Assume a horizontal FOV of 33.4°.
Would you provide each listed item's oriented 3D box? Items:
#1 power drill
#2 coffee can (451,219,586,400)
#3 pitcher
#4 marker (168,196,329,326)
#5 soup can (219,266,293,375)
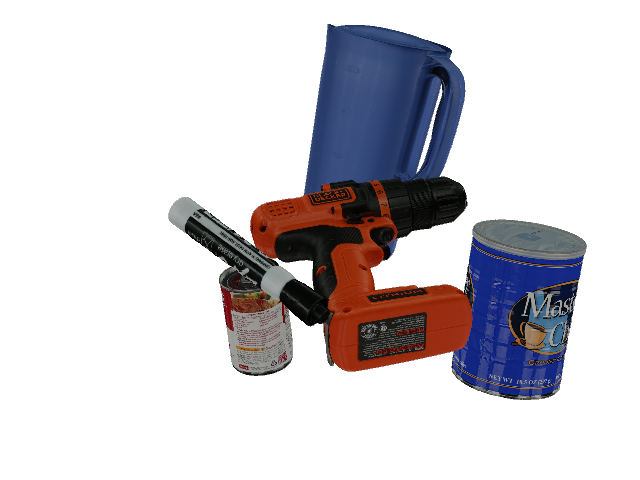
[{"bbox_3d":[0.050,0.016,0.830,0.184,0.057,0.188,-12,34,-10],"label":"power drill"},{"bbox_3d":[0.181,0.062,0.984,0.103,0.140,0.103,6,16,-2],"label":"coffee can"},{"bbox_3d":[0.058,-0.101,1.134,0.145,0.243,0.149,10,16,-4],"label":"pitcher"},{"bbox_3d":[-0.041,0.012,0.612,0.121,0.020,0.020,35,18,28],"label":"marker"},{"bbox_3d":[-0.066,0.081,1.118,0.068,0.102,0.068,-5,25,2],"label":"soup can"}]
